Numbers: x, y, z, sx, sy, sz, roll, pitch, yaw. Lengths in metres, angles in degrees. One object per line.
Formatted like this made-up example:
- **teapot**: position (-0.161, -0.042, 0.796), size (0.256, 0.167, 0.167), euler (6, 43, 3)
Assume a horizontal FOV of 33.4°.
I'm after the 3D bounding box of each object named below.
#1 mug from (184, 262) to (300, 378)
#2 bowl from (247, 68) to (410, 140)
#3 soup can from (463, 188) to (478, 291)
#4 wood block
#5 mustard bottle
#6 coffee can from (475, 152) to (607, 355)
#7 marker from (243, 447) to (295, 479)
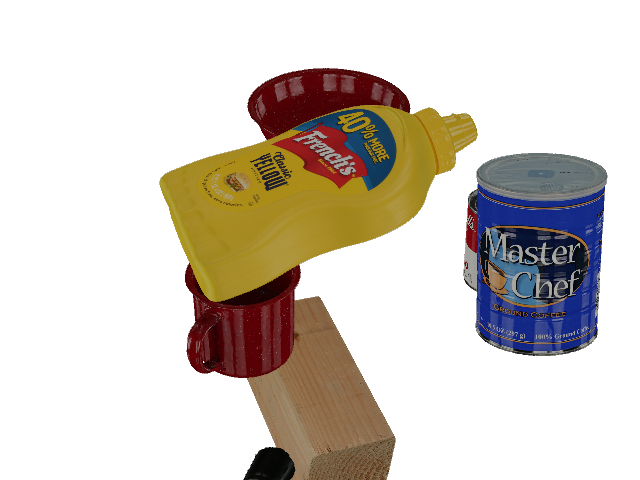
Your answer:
- **mug**: position (-0.068, 0.064, 0.869), size (0.093, 0.081, 0.117), euler (18, 39, 23)
- **bowl**: position (0.008, -0.114, 1.073), size (0.162, 0.055, 0.162), euler (1, 35, -1)
- **soup can**: position (0.192, 0.000, 1.160), size (0.068, 0.102, 0.068), euler (-1, 34, 1)
- **wood block**: position (-0.008, 0.164, 1.113), size (0.090, 0.090, 0.206), euler (-9, 43, -19)
- **mustard bottle**: position (0.005, -0.035, 0.644), size (0.191, 0.058, 0.096), euler (-21, 42, -8)
- **coffee can**: position (0.180, 0.009, 0.879), size (0.103, 0.140, 0.103), euler (-3, 22, 1)
- **marker**: position (-0.037, 0.119, 0.418), size (0.020, 0.020, 0.121), euler (0, 23, 20)
